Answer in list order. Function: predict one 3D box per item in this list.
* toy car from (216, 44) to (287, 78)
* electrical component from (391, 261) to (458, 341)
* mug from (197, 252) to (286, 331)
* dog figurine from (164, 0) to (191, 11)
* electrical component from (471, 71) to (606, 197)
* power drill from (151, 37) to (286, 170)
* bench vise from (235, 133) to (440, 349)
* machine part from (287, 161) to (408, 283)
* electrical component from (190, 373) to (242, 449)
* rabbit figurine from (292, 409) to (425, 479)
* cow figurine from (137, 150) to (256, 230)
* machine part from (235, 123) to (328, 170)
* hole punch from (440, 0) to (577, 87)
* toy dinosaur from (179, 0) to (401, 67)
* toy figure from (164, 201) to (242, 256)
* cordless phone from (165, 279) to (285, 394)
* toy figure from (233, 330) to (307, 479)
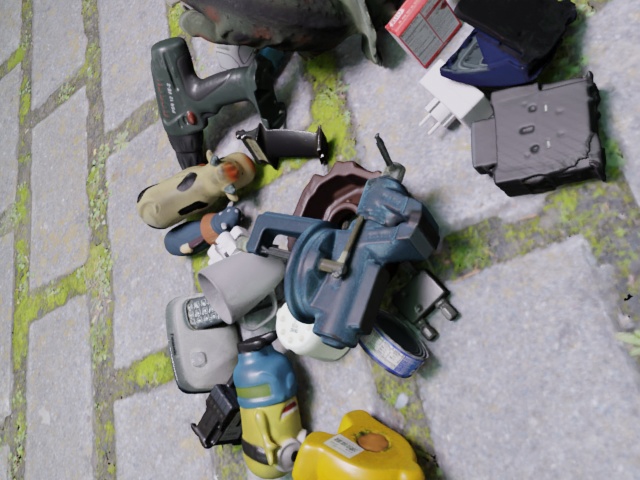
[{"bbox_3d":[-0.117,-0.316,0.869,0.109,0.103,0.161,32,94,38],"label":"toy car"},{"bbox_3d":[0.119,0.070,0.644,0.063,0.021,0.094,-47,63,16],"label":"electrical component"},{"bbox_3d":[-0.094,0.061,0.731,0.109,0.107,0.081,55,155,-1],"label":"mug"},{"bbox_3d":[-0.189,-0.488,0.979,0.172,0.121,0.190,44,86,1],"label":"dog figurine"},{"bbox_3d":[0.237,-0.111,0.592,0.134,0.058,0.115,-9,71,33],"label":"electrical component"},{"bbox_3d":[-0.161,-0.207,0.853,0.208,0.231,0.086,4,36,25],"label":"power drill"},{"bbox_3d":[0.004,0.001,0.621,0.241,0.128,0.223,11,83,34],"label":"bench vise"},{"bbox_3d":[0.040,-0.015,0.705,0.179,0.056,0.179,-10,73,34],"label":"machine part"},{"bbox_3d":[-0.115,0.224,0.739,0.048,0.074,0.119,41,99,36],"label":"electrical component"},{"bbox_3d":[0.055,0.300,0.593,0.163,0.122,0.173,18,102,28],"label":"rabbit figurine"},{"bbox_3d":[-0.192,-0.081,0.835,0.195,0.127,0.085,-25,102,-1],"label":"cow figurine"},{"bbox_3d":[-0.052,-0.139,0.798,0.139,0.084,0.039,3,56,27],"label":"machine part"},{"bbox_3d":[0.209,-0.226,0.611,0.116,0.092,0.142,33,57,14],"label":"hole punch"},{"bbox_3d":[-0.055,-0.299,0.704,0.192,0.405,0.131,30,122,56],"label":"toy dinosaur"},{"bbox_3d":[-0.181,-0.015,0.860,0.155,0.057,0.064,-17,68,28],"label":"toy figure"},{"bbox_3d":[-0.123,0.132,0.775,0.184,0.088,0.146,-21,64,9],"label":"cordless phone"},{"bbox_3d":[-0.067,0.212,0.693,0.089,0.082,0.180,-19,84,52],"label":"toy figure"}]
